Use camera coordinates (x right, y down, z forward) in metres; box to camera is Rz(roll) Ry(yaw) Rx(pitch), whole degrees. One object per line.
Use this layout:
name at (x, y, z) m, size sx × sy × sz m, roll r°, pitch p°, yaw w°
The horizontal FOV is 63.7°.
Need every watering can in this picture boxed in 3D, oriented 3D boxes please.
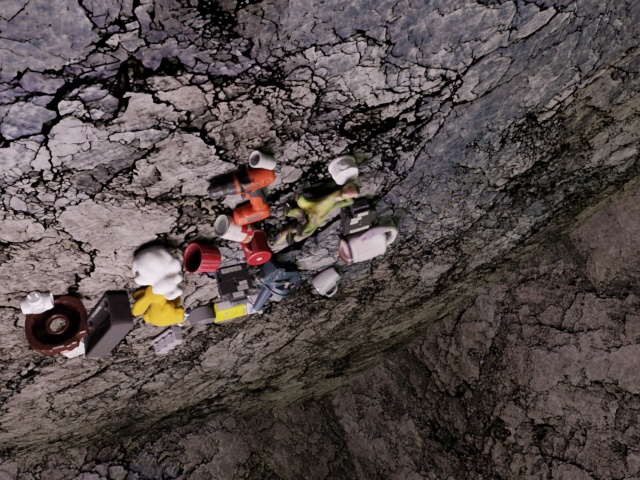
watering can at (0.174, 0.027, 1.916) m, size 0.225 × 0.105 × 0.342 m, roll -18°, pitch 162°, yaw -7°

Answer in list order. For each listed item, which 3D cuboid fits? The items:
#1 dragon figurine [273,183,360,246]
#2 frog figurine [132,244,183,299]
dragon figurine at (0.005, -0.081, 1.602) m, size 0.244 × 0.123 × 0.405 m, roll -17°, pitch 171°, yaw -25°
frog figurine at (-0.466, 0.097, 1.484) m, size 0.138 × 0.162 × 0.120 m, roll -18°, pitch 150°, yaw -9°
